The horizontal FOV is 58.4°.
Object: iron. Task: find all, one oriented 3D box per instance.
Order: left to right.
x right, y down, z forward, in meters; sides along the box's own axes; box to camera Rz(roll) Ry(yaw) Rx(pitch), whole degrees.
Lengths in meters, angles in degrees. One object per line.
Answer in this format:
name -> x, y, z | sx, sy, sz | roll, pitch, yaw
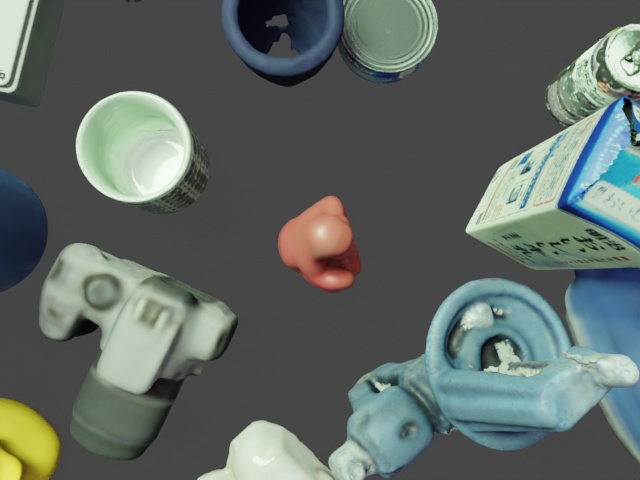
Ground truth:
iron -> 0.296, 0.113, 0.443 | 0.118, 0.141, 0.258 | -19, 88, -4

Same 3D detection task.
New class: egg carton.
egg carton -> -0.027, 0.223, 0.454 | 0.150, 0.069, 0.107 | 43, 85, 0

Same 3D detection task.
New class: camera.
camera -> -0.153, 0.089, 0.440 | 0.143, 0.100, 0.137 | 24, 86, -1

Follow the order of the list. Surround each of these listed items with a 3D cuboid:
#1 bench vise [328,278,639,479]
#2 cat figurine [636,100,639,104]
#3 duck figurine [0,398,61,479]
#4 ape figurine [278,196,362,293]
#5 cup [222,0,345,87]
bench vise -> 0.109, 0.115, 0.393 | 0.121, 0.219, 0.207 | 38, 85, 0
cat figurine -> 0.325, -0.104, 0.469 | 0.128, 0.117, 0.067 | 28, 86, -1
duck figurine -> -0.264, 0.166, 0.437 | 0.104, 0.086, 0.077 | 20, 86, -2
ape figurine -> 0.004, 0.002, 0.458 | 0.076, 0.092, 0.078 | 13, 86, -2
cup -> -0.024, -0.176, 0.466 | 0.091, 0.095, 0.118 | 25, 86, -1
